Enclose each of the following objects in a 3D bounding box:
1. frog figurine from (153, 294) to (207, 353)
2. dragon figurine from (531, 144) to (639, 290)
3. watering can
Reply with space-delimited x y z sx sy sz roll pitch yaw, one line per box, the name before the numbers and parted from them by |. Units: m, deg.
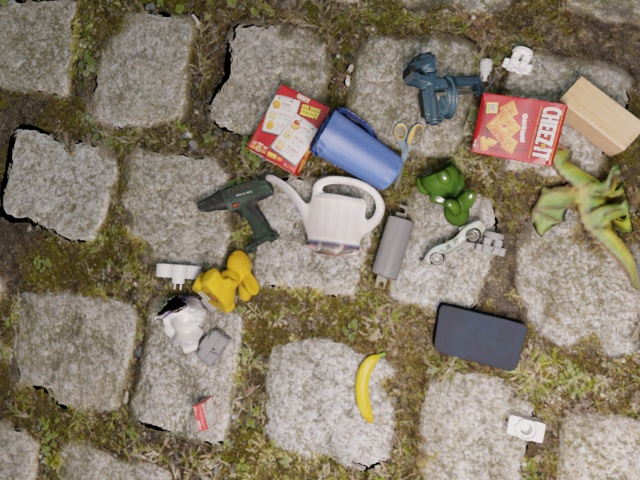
frog figurine | -0.388 0.241 1.498 0.137 0.125 0.157 -31 119 -1
dragon figurine | 0.692 -0.065 1.370 0.242 0.122 0.413 -9 82 25
watering can | 0.004 -0.073 1.450 0.348 0.104 0.225 8 87 9
